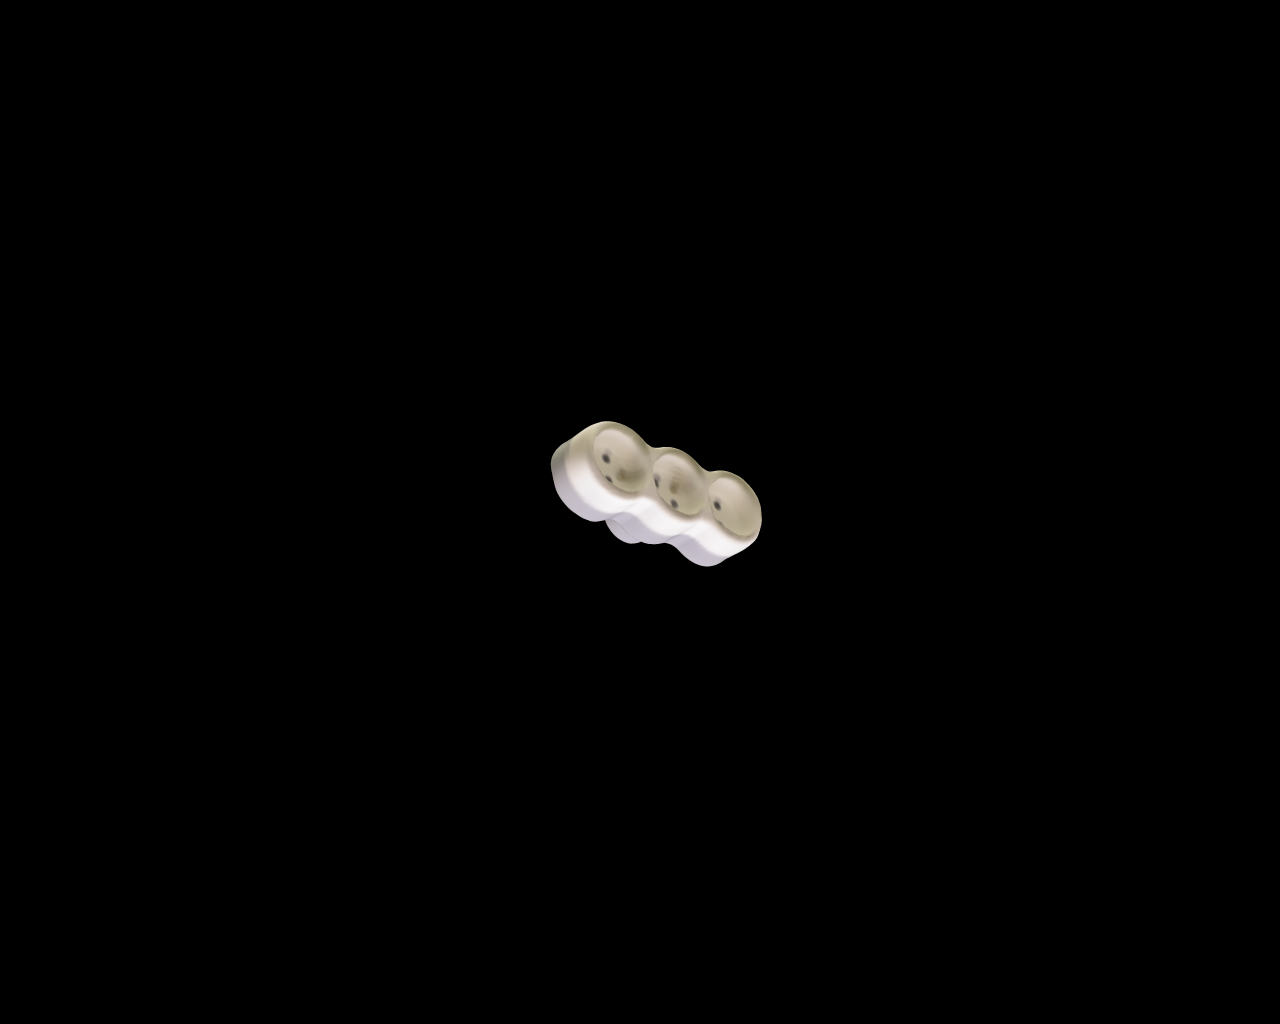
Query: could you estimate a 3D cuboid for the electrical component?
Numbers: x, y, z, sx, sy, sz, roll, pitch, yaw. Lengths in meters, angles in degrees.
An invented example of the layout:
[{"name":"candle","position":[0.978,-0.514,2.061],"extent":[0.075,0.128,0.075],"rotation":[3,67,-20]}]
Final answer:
[{"name":"electrical component","position":[0.001,-0.003,0.650],"extent":[0.138,0.052,0.073],"rotation":[22,-36,-34]}]
